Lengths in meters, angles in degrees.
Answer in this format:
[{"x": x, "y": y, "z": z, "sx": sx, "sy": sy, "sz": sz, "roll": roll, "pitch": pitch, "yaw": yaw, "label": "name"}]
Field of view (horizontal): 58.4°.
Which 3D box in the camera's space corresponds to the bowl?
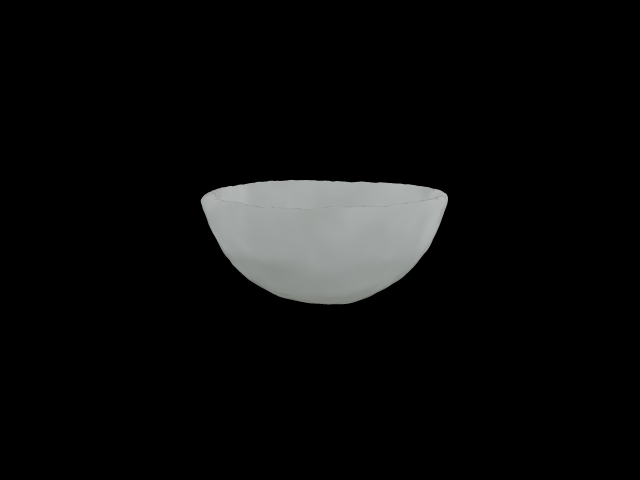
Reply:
[{"x": 0.004, "y": 0.001, "z": 0.400, "sx": 0.167, "sy": 0.075, "sz": 0.167, "roll": 0, "pitch": 11, "yaw": 0, "label": "bowl"}]
